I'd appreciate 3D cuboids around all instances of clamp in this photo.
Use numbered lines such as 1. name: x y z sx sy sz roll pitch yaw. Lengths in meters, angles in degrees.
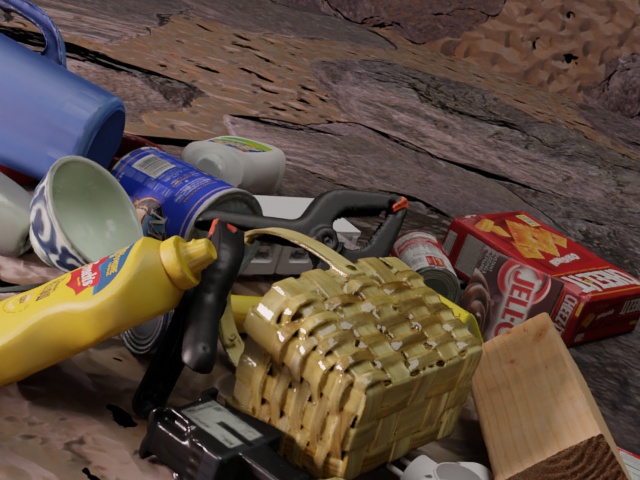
1. clamp: -0.091 0.052 0.829 0.039 0.171 0.120 30 -29 -22
2. clamp: -0.007 0.001 1.023 0.209 0.036 0.164 -35 86 -27

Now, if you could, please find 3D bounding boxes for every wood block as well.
1. wood block: 0.189 0.158 0.891 0.091 0.090 0.206 57 11 -19

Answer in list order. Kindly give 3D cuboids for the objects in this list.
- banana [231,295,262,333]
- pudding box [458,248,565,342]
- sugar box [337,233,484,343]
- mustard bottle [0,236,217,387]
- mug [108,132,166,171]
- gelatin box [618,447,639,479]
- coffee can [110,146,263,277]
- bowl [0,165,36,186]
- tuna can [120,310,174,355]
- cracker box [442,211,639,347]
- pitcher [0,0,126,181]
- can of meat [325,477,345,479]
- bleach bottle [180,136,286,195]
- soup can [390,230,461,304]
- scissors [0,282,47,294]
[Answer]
1. banana: -0.078 0.067 1.024 0.197 0.037 0.070 4 10 -34
2. pudding box: 0.191 0.076 1.110 0.090 0.113 0.039 24 -5 17
3. sugar box: 0.080 0.068 1.076 0.176 0.048 0.093 28 -19 31
4. mustard bottle: -0.166 0.045 0.814 0.192 0.058 0.096 -24 17 12
5. mug: -0.219 -0.069 1.180 0.093 0.081 0.117 22 21 9
6. gelatin box: 0.257 0.213 0.937 0.073 0.030 0.089 24 22 11
7. coffee can: -0.141 -0.025 1.086 0.140 0.103 0.102 27 22 37
8. bowl: -0.357 -0.103 1.187 0.162 0.055 0.162 16 21 -6
9. tuna can: -0.142 0.056 0.923 0.033 0.086 0.086 3 25 -38
10. cracker box: 0.279 0.041 1.331 0.163 0.072 0.214 -6 32 -46
11. pitcher: -0.318 -0.151 1.069 0.243 0.149 0.144 25 35 5
12. can of meat: 0.001 0.205 0.707 0.101 0.057 0.084 3 24 -37
13. bleach bottle: -0.104 -0.085 1.257 0.102 0.068 0.250 15 7 2
14. soup can: 0.116 0.039 1.206 0.068 0.068 0.102 14 22 -12
15. scissors: -0.227 0.032 1.013 0.201 0.016 0.096 4 23 -33
